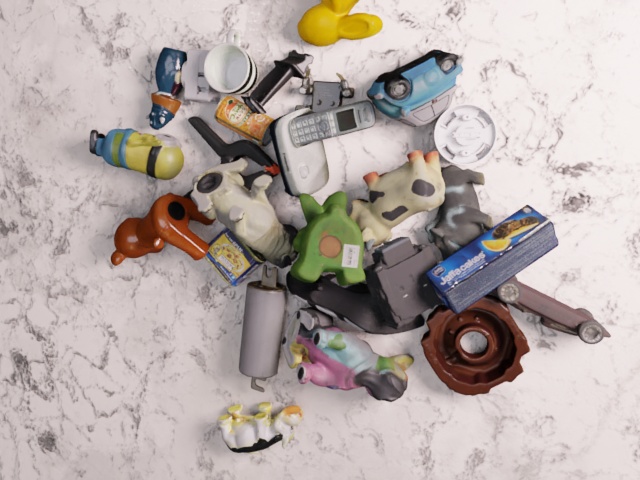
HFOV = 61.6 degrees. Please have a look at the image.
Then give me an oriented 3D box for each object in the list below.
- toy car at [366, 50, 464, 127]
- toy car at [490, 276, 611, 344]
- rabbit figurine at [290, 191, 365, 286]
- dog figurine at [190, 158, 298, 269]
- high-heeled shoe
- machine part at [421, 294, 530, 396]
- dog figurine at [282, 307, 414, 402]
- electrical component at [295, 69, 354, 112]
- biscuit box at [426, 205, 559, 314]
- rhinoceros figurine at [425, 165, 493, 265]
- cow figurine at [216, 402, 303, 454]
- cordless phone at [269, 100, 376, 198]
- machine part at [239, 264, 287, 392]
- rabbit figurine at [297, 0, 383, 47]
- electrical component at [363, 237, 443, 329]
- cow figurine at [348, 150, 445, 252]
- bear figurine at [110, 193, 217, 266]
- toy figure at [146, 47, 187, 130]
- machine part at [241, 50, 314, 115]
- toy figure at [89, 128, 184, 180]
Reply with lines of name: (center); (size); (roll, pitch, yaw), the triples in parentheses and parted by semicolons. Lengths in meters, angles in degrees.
toy car: (0.165, -0.244, 0.893); (0.162, 0.109, 0.102); (-25, 113, 3)
toy car: (0.370, 0.112, 0.879); (0.202, 0.089, 0.053); (28, 101, 8)
rabbit figurine: (-0.002, -0.003, 0.919); (0.121, 0.170, 0.159); (-3, 91, -13)
dog figurine: (-0.132, -0.035, 0.962); (0.121, 0.190, 0.173); (-44, 54, -15)
high-heeled shoe: (0.058, 0.110, 0.981); (0.249, 0.145, 0.086); (23, 84, -17)
machine part: (0.265, 0.176, 0.928); (0.180, 0.056, 0.179); (2, 98, 14)
dog figurine: (0.058, 0.213, 0.965); (0.219, 0.192, 0.108); (21, 99, -24)
electrical component: (0.008, -0.256, 0.950); (0.102, 0.045, 0.078); (14, 97, 12)
biscuit box: (0.271, 0.031, 0.851); (0.203, 0.059, 0.062); (-34, 126, 1)
rhinoceros figurine: (0.233, -0.031, 0.905); (0.112, 0.073, 0.190); (-3, 95, 13)
cow figurine: (-0.107, 0.367, 1.033); (0.167, 0.068, 0.098); (-9, 99, 18)
cordless phone: (0.013, -0.163, 0.938); (0.184, 0.089, 0.146); (-14, 109, 1)
machine part: (-0.108, 0.166, 1.008); (0.079, 0.079, 0.243); (9, 99, 13)
rabbit figurine: (0.035, -0.401, 0.910); (0.162, 0.122, 0.173); (36, 117, -2)
electrical component: (0.140, 0.065, 0.900); (0.115, 0.058, 0.134); (-27, 102, -21)
cow figurine: (0.123, -0.059, 0.909); (0.195, 0.085, 0.127); (-25, 75, 39)
bear figurine: (-0.308, -0.007, 1.030); (0.132, 0.120, 0.196); (30, 138, -31)
toy figure: (-0.287, -0.281, 1.014); (0.058, 0.064, 0.154); (9, 105, -25)
machine part: (-0.075, -0.279, 0.943); (0.139, 0.039, 0.084); (-46, 45, -3)
toy figure: (-0.349, -0.167, 1.031); (0.180, 0.082, 0.089); (7, 115, 6)
